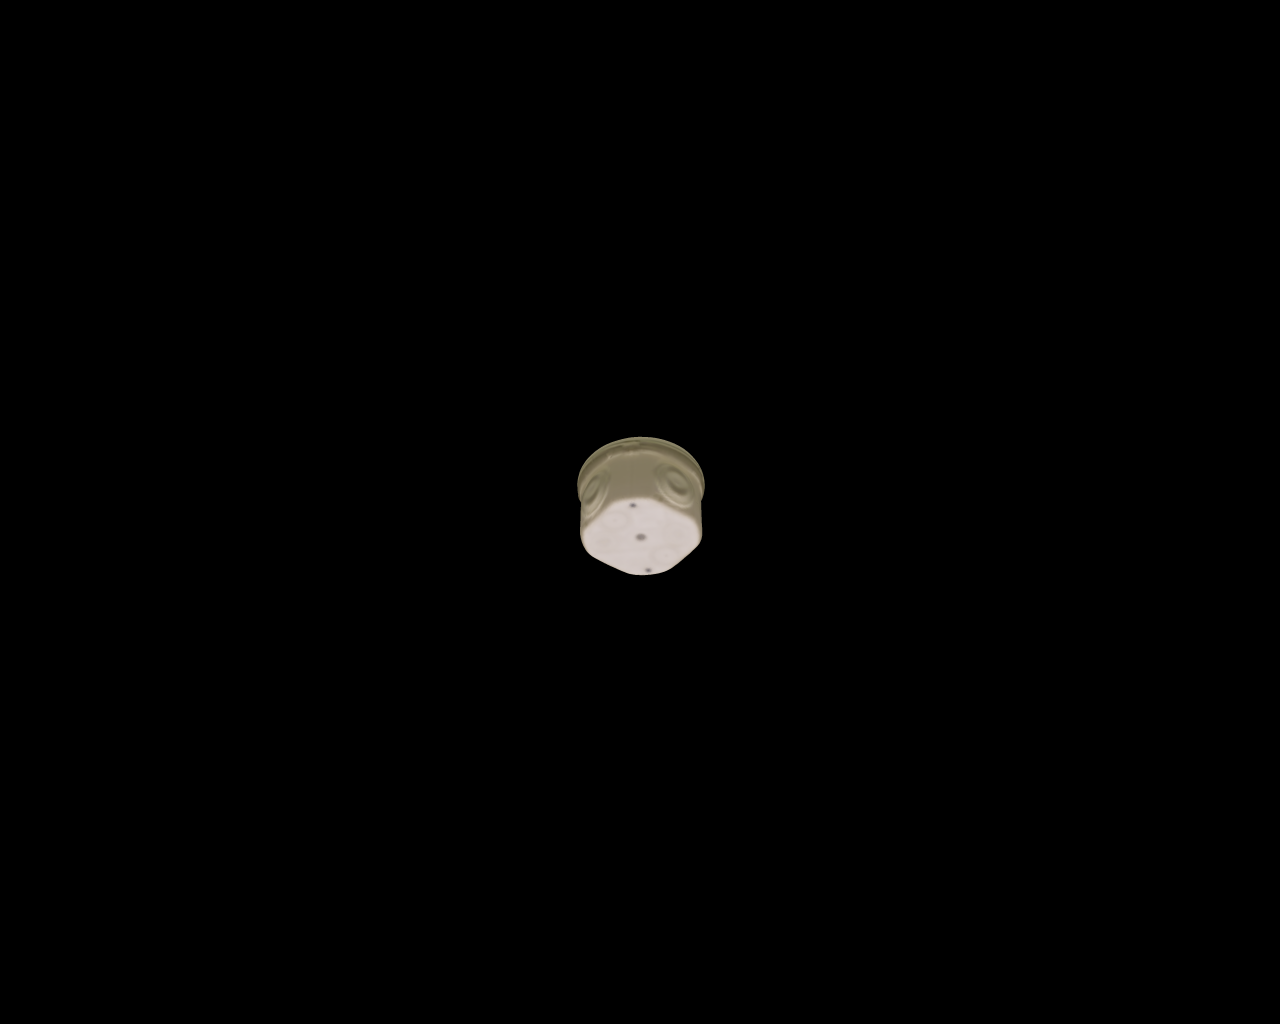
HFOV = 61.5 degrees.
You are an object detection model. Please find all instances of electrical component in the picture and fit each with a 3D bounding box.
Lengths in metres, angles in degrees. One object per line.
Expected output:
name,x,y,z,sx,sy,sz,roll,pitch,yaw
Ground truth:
electrical component,0.001,-0.003,0.650,0.080,0.051,0.080,0,-43,0
